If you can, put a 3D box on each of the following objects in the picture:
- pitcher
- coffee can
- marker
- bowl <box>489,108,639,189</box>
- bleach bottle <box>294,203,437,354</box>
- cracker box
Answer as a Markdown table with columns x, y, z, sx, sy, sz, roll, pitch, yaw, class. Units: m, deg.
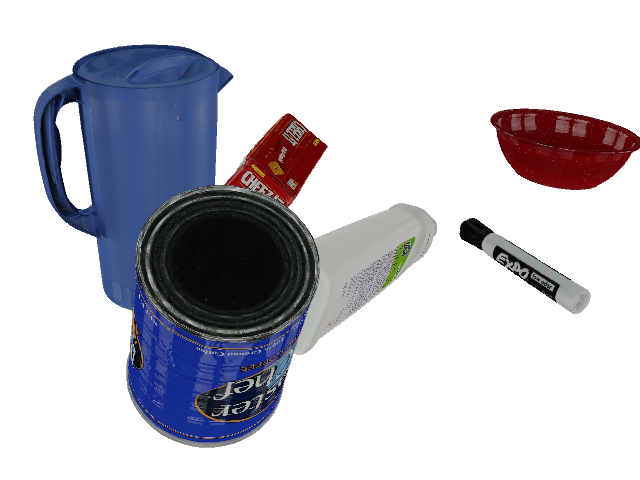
| x | y | z | sx | sy | sz | roll | pitch | yaw | class |
| --- | --- | --- | --- | --- | --- | --- | --- | --- | --- |
| -0.170 | -0.055 | 1.015 | 0.149 | 0.243 | 0.144 | 8 | 27 | 13 | pitcher |
| -0.062 | 0.049 | 0.640 | 0.102 | 0.103 | 0.140 | 0 | -34 | -12 | coffee can |
| 0.142 | 0.015 | 0.760 | 0.020 | 0.020 | 0.121 | 0 | 26 | -38 | marker |
| 0.260 | -0.095 | 1.152 | 0.162 | 0.055 | 0.162 | 6 | 22 | -2 | bowl |
| 0.043 | 0.024 | 1.067 | 0.068 | 0.103 | 0.250 | 36 | 32 | 20 | bleach bottle |
| -0.098 | -0.031 | 1.219 | 0.072 | 0.214 | 0.164 | 40 | 27 | -7 | cracker box |
